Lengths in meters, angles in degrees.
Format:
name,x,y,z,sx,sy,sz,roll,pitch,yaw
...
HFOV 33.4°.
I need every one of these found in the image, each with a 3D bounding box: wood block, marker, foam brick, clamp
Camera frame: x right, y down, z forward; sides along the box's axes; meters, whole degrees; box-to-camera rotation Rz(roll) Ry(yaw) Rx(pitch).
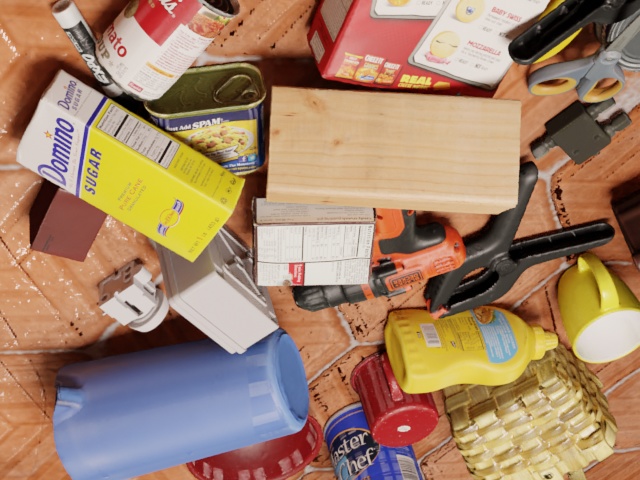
name,x,y,z,sx,sy,sz,roll,pitch,yaw
wood block,0.059,-0.074,0.909,0.206,0.090,0.091,3,177,-3
marker,-0.181,-0.145,0.870,0.020,0.020,0.121,-22,136,6
foam brick,-0.223,-0.028,0.952,0.052,0.051,0.078,16,127,-28
clamp,0.188,0.009,1.123,0.210,0.036,0.164,-35,133,18
clamp,0.222,-0.196,0.857,0.171,0.039,0.120,-12,148,-41

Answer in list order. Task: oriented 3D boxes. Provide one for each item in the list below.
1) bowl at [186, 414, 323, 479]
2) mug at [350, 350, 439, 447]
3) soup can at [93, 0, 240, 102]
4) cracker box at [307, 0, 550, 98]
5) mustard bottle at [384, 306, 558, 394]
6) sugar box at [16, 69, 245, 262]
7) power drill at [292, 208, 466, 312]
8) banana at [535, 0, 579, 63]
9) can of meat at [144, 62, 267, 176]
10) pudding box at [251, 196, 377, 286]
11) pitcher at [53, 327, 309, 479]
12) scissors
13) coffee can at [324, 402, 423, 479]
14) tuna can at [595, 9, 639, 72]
name,x,y,z,sx,sy,sz,roll,pitch,yaw
bowl,-0.080,0.224,1.244,0.162,0.055,0.162,-9,136,-9
mug,0.087,0.178,1.229,0.093,0.081,0.117,-14,136,-2
soup can,-0.120,-0.165,0.833,0.068,0.068,0.102,28,122,-36
cracker box,0.103,-0.218,0.844,0.164,0.072,0.214,6,131,-25
mustard bottle,0.173,0.117,1.184,0.191,0.096,0.058,-3,135,-14
sugar box,-0.159,-0.058,0.887,0.176,0.048,0.093,28,140,-12
power drill,0.038,-0.010,1.046,0.184,0.057,0.187,-20,138,7
banana,0.211,-0.218,0.900,0.069,0.037,0.198,8,131,-27
can of meat,-0.097,-0.099,0.916,0.102,0.057,0.084,-8,138,-8
pudding box,-0.006,0.001,0.982,0.113,0.039,0.090,-2,138,-5
pitcher,-0.136,0.169,1.091,0.243,0.149,0.145,-14,101,14
scissors,0.228,-0.157,0.916,0.096,0.016,0.201,-2,167,10
coffee can,0.068,0.278,1.282,0.102,0.140,0.103,-8,136,-9
tuna can,0.290,-0.194,0.951,0.086,0.034,0.086,-8,136,-8
